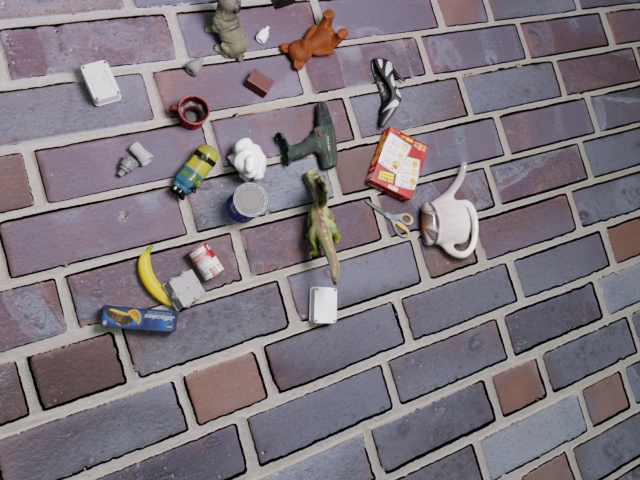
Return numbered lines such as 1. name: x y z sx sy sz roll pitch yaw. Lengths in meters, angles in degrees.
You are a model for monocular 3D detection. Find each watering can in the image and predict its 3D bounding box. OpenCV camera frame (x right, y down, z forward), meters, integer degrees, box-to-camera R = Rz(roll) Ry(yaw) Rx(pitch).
1. watering can: 0.455 -0.106 1.824 0.225 0.103 0.349 -3 84 -20

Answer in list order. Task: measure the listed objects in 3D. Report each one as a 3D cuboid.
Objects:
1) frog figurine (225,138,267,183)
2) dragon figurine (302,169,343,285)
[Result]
1. frog figurine: -0.214 -0.248 1.573 0.123 0.158 0.137 -17 90 -22
2. dragon figurine: 0.005 -0.078 1.559 0.122 0.419 0.237 -12 127 -6
